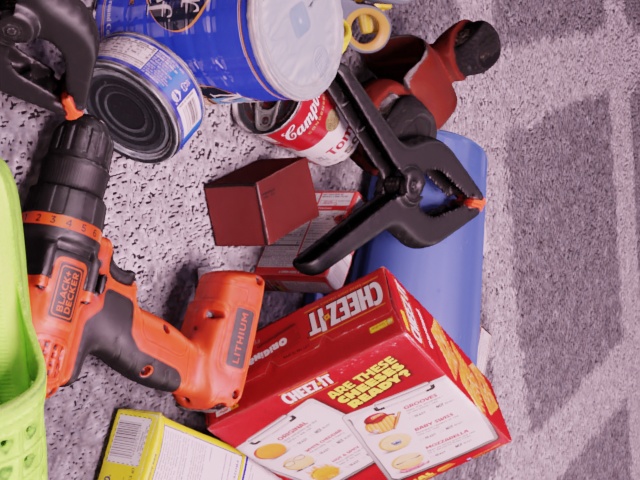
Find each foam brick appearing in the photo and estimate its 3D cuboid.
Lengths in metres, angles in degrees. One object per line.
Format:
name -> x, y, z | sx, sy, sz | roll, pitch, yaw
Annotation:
foam brick -> -0.045, -0.031, 0.847 | 0.078, 0.051, 0.053 | -31, 115, -53

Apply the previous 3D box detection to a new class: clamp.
clamp -> -0.169, -0.137, 0.606 | 0.171, 0.120, 0.039 | 49, 30, -51
clamp -> 0.062, -0.054, 0.871 | 0.209, 0.036, 0.164 | 1, 94, -44

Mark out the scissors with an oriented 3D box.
scissors -> -0.002, -0.205, 0.907 | 0.201, 0.016, 0.096 | -6, 124, -30

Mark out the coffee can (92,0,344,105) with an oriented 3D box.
coffee can -> -0.069, -0.142, 0.724 | 0.102, 0.141, 0.103 | -3, 94, -57

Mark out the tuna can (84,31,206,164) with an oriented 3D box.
tuna can -> -0.120, -0.092, 0.699 | 0.033, 0.086, 0.086 | -57, 135, -36

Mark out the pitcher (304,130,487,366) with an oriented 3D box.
pitcher -> 0.082, 0.022, 0.988 | 0.149, 0.145, 0.243 | 45, 50, -63

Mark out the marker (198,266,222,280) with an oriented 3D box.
marker -> -0.081, 0.081, 0.824 | 0.020, 0.020, 0.121 | -12, 101, -56

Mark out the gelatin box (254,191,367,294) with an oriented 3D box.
gelatin box -> -0.006, 0.001, 0.888 | 0.030, 0.073, 0.089 | 52, 49, -44

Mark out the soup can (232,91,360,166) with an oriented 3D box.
soup can -> -0.016, -0.104, 0.874 | 0.102, 0.069, 0.068 | 21, 74, -56

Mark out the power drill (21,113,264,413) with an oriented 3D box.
power drill -> -0.122, 0.029, 0.709 | 0.187, 0.057, 0.184 | 26, 70, -42

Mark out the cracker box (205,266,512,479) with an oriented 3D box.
cracker box -> 0.032, 0.125, 0.828 | 0.213, 0.164, 0.072 | 46, 21, -47

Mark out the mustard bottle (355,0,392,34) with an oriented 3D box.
mustard bottle -> 0.040, -0.284, 0.962 | 0.096, 0.058, 0.191 | -15, 104, -54

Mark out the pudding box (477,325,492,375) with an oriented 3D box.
pudding box -> 0.115, 0.137, 1.062 | 0.039, 0.090, 0.113 | 34, 64, -53

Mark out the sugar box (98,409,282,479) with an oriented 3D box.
sugar box -> -0.093, 0.192, 0.787 | 0.176, 0.048, 0.093 | 42, 58, -54
